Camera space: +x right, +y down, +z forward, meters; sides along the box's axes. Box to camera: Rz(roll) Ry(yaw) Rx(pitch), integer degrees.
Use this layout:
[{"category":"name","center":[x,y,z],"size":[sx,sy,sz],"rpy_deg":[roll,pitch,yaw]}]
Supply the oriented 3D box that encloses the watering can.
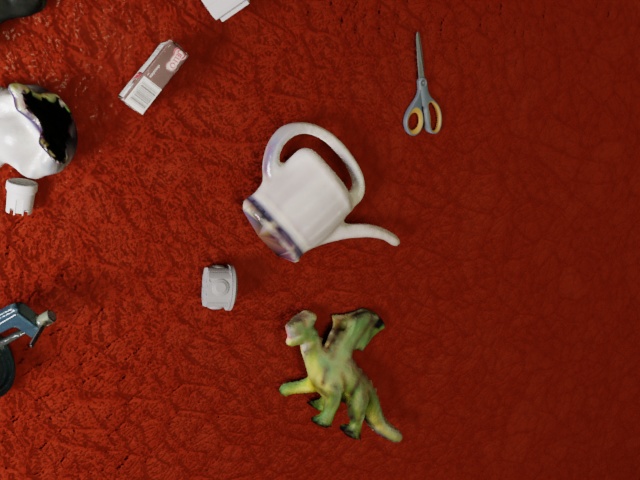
[{"category":"watering can","center":[0.003,-0.047,0.942],"size":[0.225,0.105,0.342],"rpy_deg":[-44,119,-8]}]

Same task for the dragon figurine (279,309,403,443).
[{"category":"dragon figurine","center":[0.071,0.266,1.074],"size":[0.406,0.123,0.244],"rpy_deg":[29,83,-32]}]

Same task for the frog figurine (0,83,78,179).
[{"category":"frog figurine","center":[-0.430,-0.143,0.718],"size":[0.158,0.126,0.135],"rpy_deg":[-17,128,18]}]
